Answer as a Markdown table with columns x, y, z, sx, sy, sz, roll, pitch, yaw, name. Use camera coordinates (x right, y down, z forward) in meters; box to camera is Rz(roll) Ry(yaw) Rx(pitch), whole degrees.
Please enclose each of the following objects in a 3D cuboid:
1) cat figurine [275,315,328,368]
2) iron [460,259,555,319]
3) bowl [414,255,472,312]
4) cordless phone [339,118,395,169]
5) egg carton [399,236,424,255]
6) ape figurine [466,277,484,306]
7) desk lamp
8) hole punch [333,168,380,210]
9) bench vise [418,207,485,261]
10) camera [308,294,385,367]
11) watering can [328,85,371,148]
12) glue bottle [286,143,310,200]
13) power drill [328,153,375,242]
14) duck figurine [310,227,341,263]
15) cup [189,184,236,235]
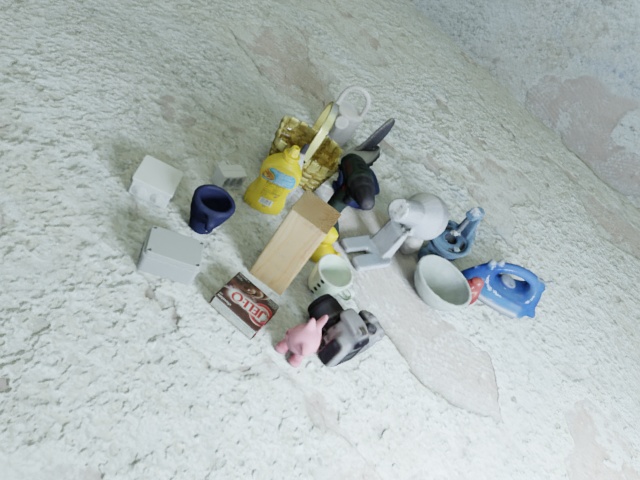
| x | y | z | sx | sy | sz | roll | pitch | yaw | name |
| --- | --- | --- | --- | --- | --- | --- | --- | --- | --- |
| -0.025 | 0.187 | 1.110 | 0.067 | 0.117 | 0.128 | 44 | 38 | 9 | cat figurine |
| 0.515 | 0.114 | 1.593 | 0.259 | 0.141 | 0.118 | 25 | 39 | -16 | iron |
| 0.301 | 0.123 | 1.468 | 0.168 | 0.074 | 0.167 | 22 | 41 | -20 | bowl |
| 0.140 | -0.271 | 1.651 | 0.094 | 0.185 | 0.148 | 35 | 38 | -3 | cordless phone |
| 0.242 | -0.030 | 1.581 | 0.107 | 0.069 | 0.150 | 36 | 38 | -2 | egg carton |
| 0.398 | 0.130 | 1.524 | 0.076 | 0.092 | 0.078 | 30 | 39 | -10 | ape figurine |
| 0.193 | -0.027 | 1.423 | 0.204 | 0.213 | 0.117 | -8 | 56 | -43 | desk lamp |
| 0.099 | -0.146 | 1.568 | 0.101 | 0.091 | 0.108 | 10 | 45 | -31 | hole punch |
| 0.381 | -0.030 | 1.569 | 0.121 | 0.219 | 0.208 | 43 | 38 | 6 | bench vise |
| 0.050 | 0.173 | 1.197 | 0.144 | 0.100 | 0.136 | -13 | 60 | -45 | camera |
| 0.078 | -0.366 | 1.691 | 0.101 | 0.194 | 0.172 | 18 | 42 | -23 | watering can |
| -0.071 | -0.171 | 1.393 | 0.078 | 0.173 | 0.037 | 14 | 43 | -27 | glue bottle |
| 0.063 | -0.097 | 1.395 | 0.076 | 0.208 | 0.229 | 20 | 41 | -22 | power drill |
| 0.012 | 0.005 | 1.351 | 0.104 | 0.086 | 0.078 | 40 | 38 | 4 | duck figurine |
| -0.236 | -0.046 | 1.199 | 0.092 | 0.095 | 0.117 | 19 | 41 | -22 | cup |
